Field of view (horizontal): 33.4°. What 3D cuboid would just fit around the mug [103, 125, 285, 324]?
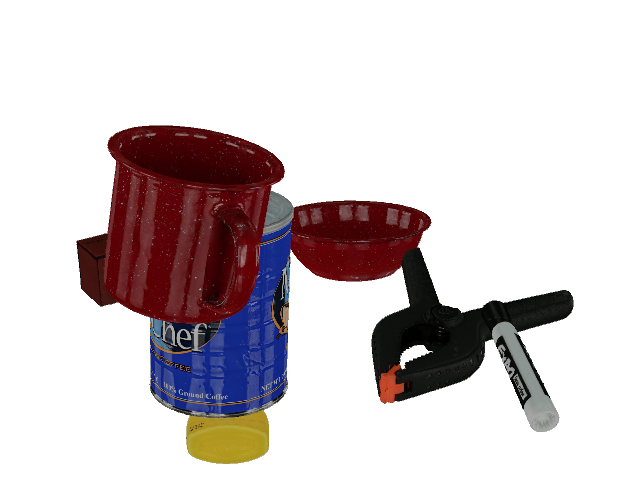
[{"bbox_3d":[-0.065,-0.003,0.562,0.093,0.081,0.117,-5,27,-35],"label":"mug"}]

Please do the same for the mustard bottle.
[{"bbox_3d":[-0.112,0.194,1.310,0.096,0.058,0.191,-2,27,-3],"label":"mustard bottle"}]

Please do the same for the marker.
[{"bbox_3d":[0.130,0.079,0.710,0.020,0.020,0.121,0,33,-10],"label":"marker"}]

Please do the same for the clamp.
[{"bbox_3d":[0.098,0.070,0.913,0.165,0.036,0.209,20,35,33],"label":"clamp"}]

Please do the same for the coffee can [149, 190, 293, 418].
[{"bbox_3d":[-0.072,0.041,0.764,0.103,0.140,0.103,2,20,-1],"label":"coffee can"}]

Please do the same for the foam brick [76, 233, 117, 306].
[{"bbox_3d":[-0.187,0.022,1.025,0.078,0.051,0.053,-15,25,-30],"label":"foam brick"}]

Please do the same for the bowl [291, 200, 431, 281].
[{"bbox_3d":[0.034,0.003,1.106,0.162,0.055,0.162,-1,16,0],"label":"bowl"}]
